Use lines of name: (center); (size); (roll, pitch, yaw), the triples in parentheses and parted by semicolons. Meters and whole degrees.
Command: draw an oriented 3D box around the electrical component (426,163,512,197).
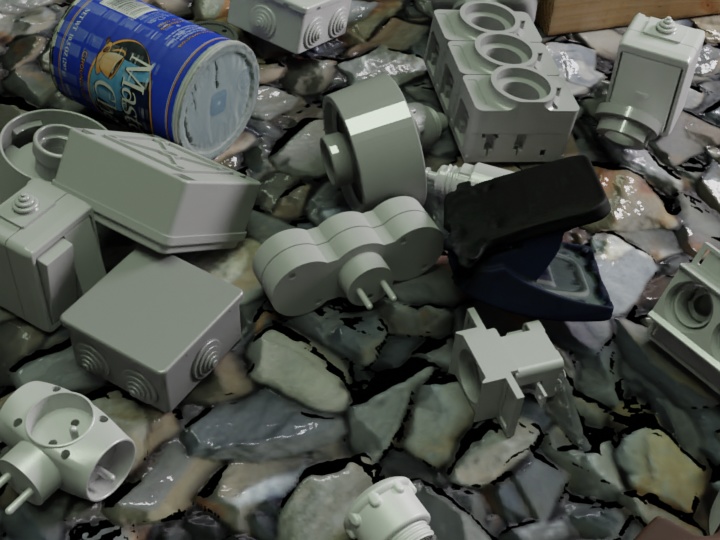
electrical component: (0.089, -0.065, 0.849); (0.078, 0.040, 0.040); (17, 47, 14)

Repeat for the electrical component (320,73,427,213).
electrical component: (0.004, -0.091, 0.827); (0.060, 0.108, 0.108); (-17, 48, -10)

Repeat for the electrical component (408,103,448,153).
electrical component: (0.048, -0.119, 0.899); (0.062, 0.048, 0.048); (-19, 47, -43)

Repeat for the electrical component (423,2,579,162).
electrical component: (0.119, -0.164, 0.926); (0.089, 0.061, 0.150); (-2, 45, -14)

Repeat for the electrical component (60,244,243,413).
electrical component: (-0.138, 0.039, 0.729); (0.100, 0.048, 0.099); (25, 49, 21)

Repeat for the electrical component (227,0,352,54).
electrical component: (-0.065, -0.246, 1.003); (0.100, 0.048, 0.100); (28, 37, 20)

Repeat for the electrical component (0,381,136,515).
electrical component: (-0.192, 0.115, 0.654); (0.077, 0.044, 0.079); (27, 50, 22)

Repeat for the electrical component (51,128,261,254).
electrical component: (-0.147, -0.059, 0.786); (0.109, 0.056, 0.109); (25, 13, 20)

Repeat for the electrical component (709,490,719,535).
electrical component: (0.264, 0.149, 0.645); (0.099, 0.064, 0.099); (3, 31, -2)

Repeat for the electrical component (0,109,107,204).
electrical component: (-0.240, -0.078, 0.847); (0.099, 0.064, 0.099); (11, 44, -11)

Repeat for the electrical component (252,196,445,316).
electrical component: (0.000, 0.000, 0.771); (0.138, 0.052, 0.073); (-18, 49, -19)

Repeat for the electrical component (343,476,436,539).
electrical component: (0.024, 0.155, 0.626); (0.048, 0.048, 0.062); (-25, 58, -25)

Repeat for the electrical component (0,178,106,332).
electrical component: (-0.217, -0.013, 0.743); (0.061, 0.096, 0.061); (26, 50, 21)

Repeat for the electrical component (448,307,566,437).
electrical component: (0.099, 0.065, 0.720); (0.064, 0.042, 0.081); (-11, 48, -17)

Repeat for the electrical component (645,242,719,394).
electrical component: (0.265, 0.048, 0.724); (0.063, 0.078, 0.121); (-2, 36, -48)

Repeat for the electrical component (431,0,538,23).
electrical component: (0.119, -0.258, 1.015); (0.095, 0.053, 0.059); (5, 66, 19)

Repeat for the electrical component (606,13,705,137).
electrical component: (0.251, -0.170, 0.920); (0.062, 0.096, 0.061); (21, 48, 17)
